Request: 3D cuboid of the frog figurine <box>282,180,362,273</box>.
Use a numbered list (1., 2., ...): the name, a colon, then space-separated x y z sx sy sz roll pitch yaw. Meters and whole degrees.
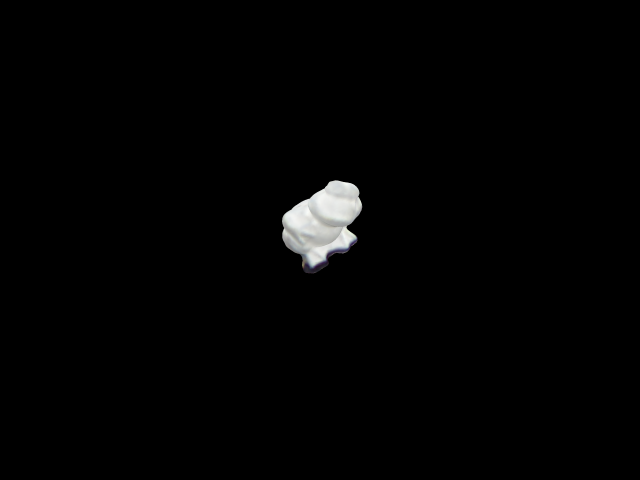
1. frog figurine: 0.003 -0.043 0.850 0.138 0.155 0.125 -16 48 -14
